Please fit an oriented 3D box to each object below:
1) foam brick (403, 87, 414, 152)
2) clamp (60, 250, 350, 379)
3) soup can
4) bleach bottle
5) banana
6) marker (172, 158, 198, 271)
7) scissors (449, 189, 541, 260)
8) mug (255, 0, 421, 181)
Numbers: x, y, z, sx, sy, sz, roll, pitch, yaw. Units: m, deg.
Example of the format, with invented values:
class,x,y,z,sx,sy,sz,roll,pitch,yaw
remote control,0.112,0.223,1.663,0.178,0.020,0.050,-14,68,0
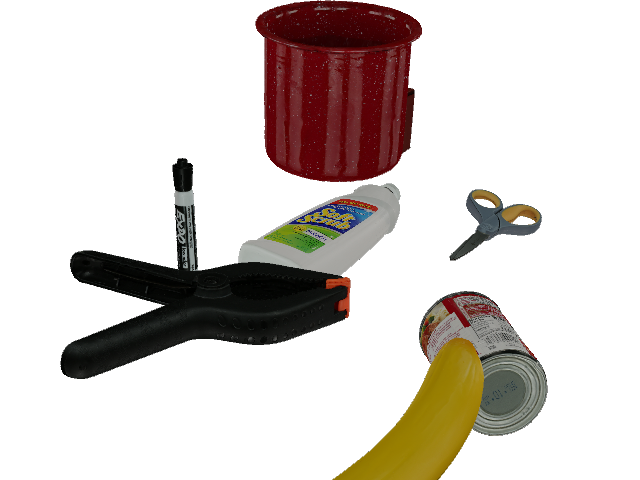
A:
class,x,y,z,sx,sy,sz,roll,pitch,yaw
foam brick,0.033,-0.102,0.887,0.078,0.051,0.053,11,20,19
clamp,-0.085,0.041,0.766,0.209,0.036,0.165,-5,25,-16
soup can,0.117,0.087,0.776,0.068,0.068,0.102,0,21,-10
bleach bottle,0.015,-0.011,1.309,0.103,0.068,0.250,20,37,28
banana,0.040,0.114,0.587,0.070,0.037,0.197,20,44,42
marker,-0.124,-0.017,0.980,0.020,0.121,0.020,0,22,0
scissors,0.170,-0.020,1.175,0.096,0.016,0.201,35,32,33
mug,0.013,-0.091,0.622,0.093,0.081,0.117,10,29,15
